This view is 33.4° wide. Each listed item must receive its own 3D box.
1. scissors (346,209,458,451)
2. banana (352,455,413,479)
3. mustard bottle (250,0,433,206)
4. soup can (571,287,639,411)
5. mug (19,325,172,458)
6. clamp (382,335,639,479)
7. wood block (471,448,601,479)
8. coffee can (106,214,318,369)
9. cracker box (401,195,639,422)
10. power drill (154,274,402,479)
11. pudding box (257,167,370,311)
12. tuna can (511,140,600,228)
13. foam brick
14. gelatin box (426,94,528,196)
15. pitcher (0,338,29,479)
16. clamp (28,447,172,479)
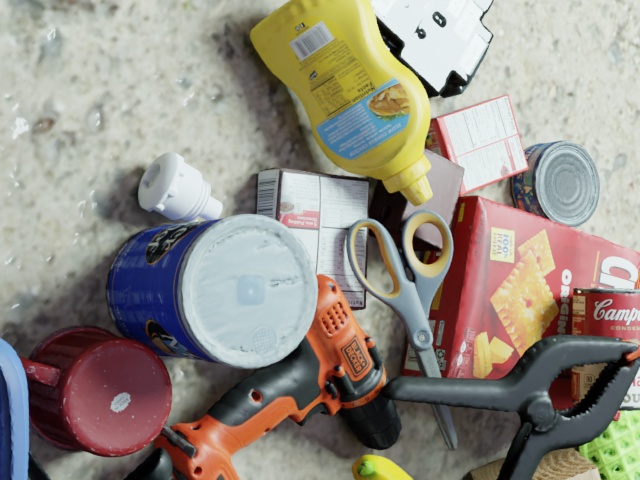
[{"bbox_3d":[0.094,0.063,0.869,0.096,0.016,0.202,-33,95,-9],"label":"scissors"},{"bbox_3d":[0.082,0.234,0.862,0.037,0.069,0.197,-38,109,12],"label":"banana"},{"bbox_3d":[0.033,-0.111,0.852,0.191,0.096,0.058,57,23,-7],"label":"mustard bottle"},{"bbox_3d":[0.251,0.092,0.919,0.068,0.069,0.102,3,88,-31],"label":"soup can"},{"bbox_3d":[-0.164,0.103,0.745,0.117,0.082,0.093,27,75,-27],"label":"mug"},{"bbox_3d":[0.172,0.148,0.861,0.210,0.036,0.164,-23,99,-7],"label":"clamp"},{"bbox_3d":[0.215,0.296,0.945,0.090,0.090,0.206,-19,99,-8],"label":"wood block"},{"bbox_3d":[-0.081,0.036,0.763,0.102,0.141,0.103,1,87,-31],"label":"coffee can"},{"bbox_3d":[0.188,0.065,0.962,0.213,0.072,0.164,16,81,-30],"label":"cracker box"},{"bbox_3d":[-0.025,0.144,0.830,0.187,0.057,0.184,-42,126,-23],"label":"power drill"},{"bbox_3d":[-0.006,0.001,0.869,0.089,0.039,0.113,4,88,-32],"label":"pudding box"},{"bbox_3d":[0.224,-0.051,1.010,0.086,0.034,0.086,1,87,-31],"label":"tuna can"},{"bbox_3d":[0.081,-0.034,0.913,0.051,0.053,0.078,23,76,-28],"label":"foam brick"},{"bbox_3d":[0.140,-0.085,0.965,0.089,0.030,0.073,-21,97,-30],"label":"gelatin box"},{"bbox_3d":[-0.264,0.163,0.652,0.144,0.149,0.243,-4,93,-32],"label":"pitcher"},{"bbox_3d":[-0.174,0.191,0.720,0.120,0.039,0.172,20,118,0],"label":"clamp"}]
